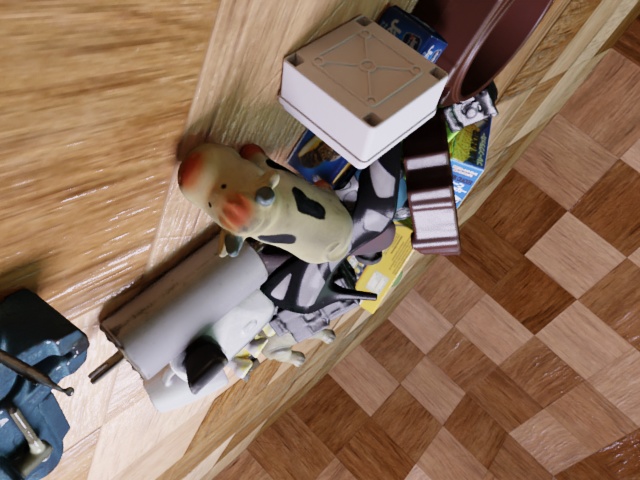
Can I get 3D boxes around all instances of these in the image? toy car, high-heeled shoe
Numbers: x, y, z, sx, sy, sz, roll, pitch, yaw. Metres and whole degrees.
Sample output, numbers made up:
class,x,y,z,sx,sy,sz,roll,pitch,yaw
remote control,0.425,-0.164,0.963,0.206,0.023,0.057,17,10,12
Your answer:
class,x,y,z,sx,sy,sz,roll,pitch,yaw
toy car,0.061,-0.078,0.724,0.103,0.109,0.161,-26,155,5
toy car,-0.001,-0.002,0.694,0.202,0.053,0.089,-8,139,-8
high-heeled shoe,0.011,-0.025,0.612,0.086,0.145,0.248,-67,165,-70

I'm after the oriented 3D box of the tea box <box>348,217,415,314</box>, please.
class,x,y,z,sx,sy,sz,roll,pitch,yaw
tea box,0.090,0.021,0.852,0.169,0.098,0.068,-61,173,31

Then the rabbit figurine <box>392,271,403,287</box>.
class,x,y,z,sx,sy,sz,roll,pitch,yaw
rabbit figurine,0.096,0.038,1.161,0.159,0.121,0.170,-27,139,-35

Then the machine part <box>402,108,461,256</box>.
class,x,y,z,sx,sy,sz,roll,pitch,yaw
machine part,0.136,-0.069,0.658,0.056,0.179,0.179,-6,174,15

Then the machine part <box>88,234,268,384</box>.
class,x,y,z,sx,sy,sz,roll,pitch,yaw
machine part,-0.141,0.065,0.575,0.243,0.079,0.079,-41,164,-24

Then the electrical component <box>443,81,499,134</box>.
class,x,y,z,sx,sy,sz,roll,pitch,yaw
electrical component,0.218,-0.217,0.790,0.075,0.047,0.119,-21,-146,27

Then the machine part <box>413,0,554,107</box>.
class,x,y,z,sx,sy,sz,roll,pitch,yaw
machine part,0.192,-0.262,0.630,0.201,0.087,0.201,-26,156,-50

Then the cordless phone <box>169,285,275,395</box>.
class,x,y,z,sx,sy,sz,roll,pitch,yaw
cordless phone,-0.111,0.109,0.627,0.146,0.088,0.184,-43,-171,-14

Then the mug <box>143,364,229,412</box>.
class,x,y,z,sx,sy,sz,roll,pitch,yaw
mug,-0.195,0.195,0.765,0.107,0.081,0.109,-31,164,-18

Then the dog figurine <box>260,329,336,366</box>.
class,x,y,z,sx,sy,sz,roll,pitch,yaw
dog figurine,-0.066,0.143,0.948,0.172,0.121,0.190,-36,156,-3

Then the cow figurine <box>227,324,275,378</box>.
class,x,y,z,sx,sy,sz,roll,pitch,yaw
cow figurine,-0.116,0.124,0.803,0.068,0.098,0.167,-56,-178,18

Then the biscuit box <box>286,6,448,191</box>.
class,x,y,z,sx,sy,sz,roll,pitch,yaw
biscuit box,0.048,-0.145,0.581,0.202,0.059,0.063,-54,163,25

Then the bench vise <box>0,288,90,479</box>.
class,x,y,z,sx,sy,sz,roll,pitch,yaw
bench vise,-0.268,0.152,0.368,0.240,0.129,0.223,-44,168,-38

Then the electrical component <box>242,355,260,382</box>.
class,x,y,z,sx,sy,sz,roll,pitch,yaw
electrical component,-0.138,0.183,0.869,0.045,0.102,0.078,-46,141,-17

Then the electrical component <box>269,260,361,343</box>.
class,x,y,z,sx,sy,sz,roll,pitch,yaw
electrical component,-0.012,0.081,0.764,0.134,0.058,0.115,-30,-164,12

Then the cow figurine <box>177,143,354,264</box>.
class,x,y,z,sx,sy,sz,roll,pitch,yaw
cow figurine,-0.044,-0.028,0.491,0.194,0.127,0.085,25,108,-43
